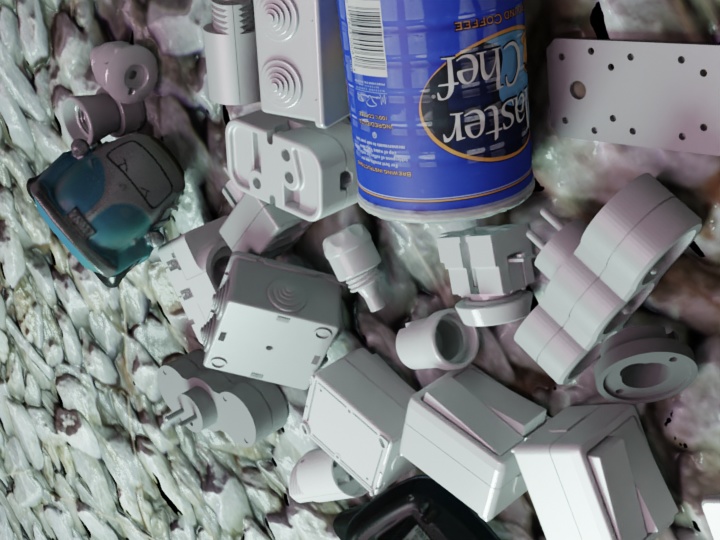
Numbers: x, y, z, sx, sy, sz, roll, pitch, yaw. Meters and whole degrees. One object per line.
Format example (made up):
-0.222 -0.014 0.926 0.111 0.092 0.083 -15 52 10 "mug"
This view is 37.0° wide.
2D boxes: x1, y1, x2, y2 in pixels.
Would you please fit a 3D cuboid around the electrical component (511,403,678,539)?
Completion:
0.146 0.135 0.648 0.061 0.062 0.096 -13 101 50 "electrical component"

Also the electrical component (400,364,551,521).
0.073 0.105 0.713 0.096 0.062 0.061 34 133 31 "electrical component"

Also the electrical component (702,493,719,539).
0.241 0.149 0.562 0.100 0.048 0.099 -13 100 50 "electrical component"

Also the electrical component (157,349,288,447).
-0.135 0.117 0.940 0.138 0.074 0.052 15 121 42 "electrical component"

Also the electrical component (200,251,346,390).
-0.065 0.041 0.803 0.100 0.048 0.099 15 136 -12 "electrical component"

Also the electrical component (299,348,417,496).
0.003 0.104 0.790 0.096 0.061 0.061 38 135 28 "electrical component"

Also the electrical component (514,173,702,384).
0.124 -0.003 0.604 0.073 0.052 0.138 46 138 20 "electrical component"

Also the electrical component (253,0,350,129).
-0.021 -0.143 0.650 0.048 0.100 0.099 14 122 28 "electrical component"

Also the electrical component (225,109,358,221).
-0.039 -0.077 0.736 0.095 0.059 0.053 25 128 37 "electrical component"

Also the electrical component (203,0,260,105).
-0.088 -0.161 0.756 0.043 0.043 0.081 23 126 39 "electrical component"

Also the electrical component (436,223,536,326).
0.080 0.003 0.662 0.066 0.048 0.055 -2 102 48 "electrical component"

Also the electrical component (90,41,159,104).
-0.198 -0.166 0.875 0.062 0.048 0.048 33 132 41 "electrical component"

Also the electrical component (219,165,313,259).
-0.077 -0.053 0.801 0.076 0.047 0.065 55 141 10 "electrical component"

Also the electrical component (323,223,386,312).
0.000 0.000 0.756 0.035 0.035 0.061 -20 98 51 "electrical component"

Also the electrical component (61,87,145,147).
-0.215 -0.131 0.904 0.045 0.055 0.045 25 128 37 "electrical component"

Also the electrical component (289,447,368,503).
-0.028 0.165 0.872 0.081 0.043 0.043 -23 93 51 "electrical component"

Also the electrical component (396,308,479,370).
0.051 0.048 0.724 0.046 0.040 0.040 -17 98 56 "electrical component"

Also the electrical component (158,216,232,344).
-0.115 0.008 0.875 0.056 0.050 0.089 -20 96 50 "electrical component"
